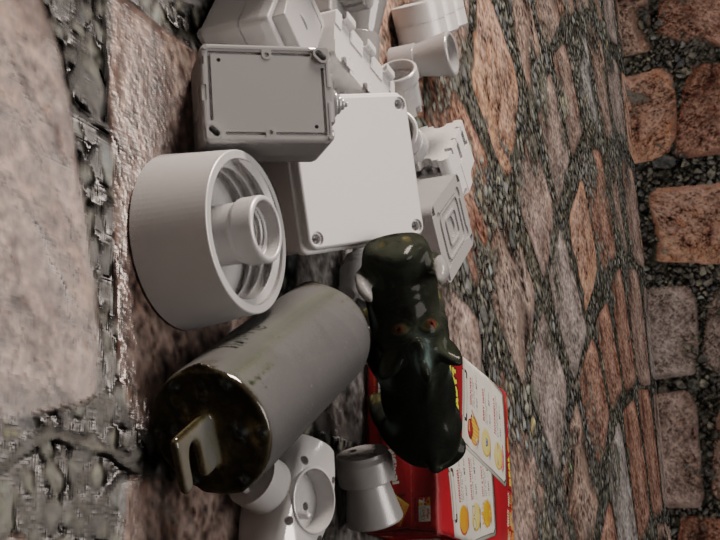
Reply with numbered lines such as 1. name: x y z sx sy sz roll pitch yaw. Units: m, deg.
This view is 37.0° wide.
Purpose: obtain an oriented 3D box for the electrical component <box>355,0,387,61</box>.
1. electrical component: 0.000 -0.206 0.938 0.044 0.044 0.065 27 63 -64

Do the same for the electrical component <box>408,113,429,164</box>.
1. electrical component: 0.041 -0.122 1.011 0.065 0.044 0.044 19 65 -71

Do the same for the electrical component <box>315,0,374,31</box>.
1. electrical component: -0.013 -0.223 0.860 0.047 0.077 0.065 37 49 -61

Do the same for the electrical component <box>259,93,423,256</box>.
1. electrical component: -0.017 -0.068 0.771 0.109 0.056 0.108 -9 92 -37

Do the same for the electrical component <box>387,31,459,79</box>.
1. electrical component: 0.059 -0.205 1.048 0.044 0.065 0.044 -8 90 -70

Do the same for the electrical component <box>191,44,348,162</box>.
1. electrical component: -0.057 -0.103 0.681 0.061 0.096 0.061 149 -61 -72

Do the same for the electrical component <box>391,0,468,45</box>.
1. electrical component: 0.070 -0.280 1.118 0.138 0.052 0.073 -46 126 -63

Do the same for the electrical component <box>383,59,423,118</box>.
1. electrical component: 0.039 -0.171 1.026 0.040 0.040 0.046 -75 155 -44

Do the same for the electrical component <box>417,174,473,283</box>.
1. electrical component: 0.061 -0.037 1.007 0.113 0.057 0.078 -52 130 -61

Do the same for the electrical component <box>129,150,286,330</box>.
1. electrical component: -0.082 -0.021 0.644 0.108 0.060 0.108 -8 90 -68

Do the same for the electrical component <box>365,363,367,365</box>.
1. electrical component: 0.016 0.053 0.859 0.043 0.062 0.043 -8 90 -68

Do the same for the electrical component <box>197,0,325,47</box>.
1. electrical component: -0.061 -0.171 0.744 0.096 0.061 0.061 -76 150 -42

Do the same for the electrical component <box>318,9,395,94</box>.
1. electrical component: -0.020 -0.151 0.839 0.121 0.063 0.078 39 47 -60

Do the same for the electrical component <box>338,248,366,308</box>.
1. electrical component: 0.000 0.000 0.875 0.035 0.035 0.061 47 38 -55

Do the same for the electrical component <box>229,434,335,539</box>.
1. electrical component: -0.056 0.138 0.676 0.079 0.044 0.077 44 49 -40

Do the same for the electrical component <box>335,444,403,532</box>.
1. electrical component: 0.006 0.166 0.821 0.045 0.045 0.055 -27 107 -67

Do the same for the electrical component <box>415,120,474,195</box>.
1. electrical component: 0.081 -0.104 1.089 0.089 0.050 0.055 -66 141 -53
